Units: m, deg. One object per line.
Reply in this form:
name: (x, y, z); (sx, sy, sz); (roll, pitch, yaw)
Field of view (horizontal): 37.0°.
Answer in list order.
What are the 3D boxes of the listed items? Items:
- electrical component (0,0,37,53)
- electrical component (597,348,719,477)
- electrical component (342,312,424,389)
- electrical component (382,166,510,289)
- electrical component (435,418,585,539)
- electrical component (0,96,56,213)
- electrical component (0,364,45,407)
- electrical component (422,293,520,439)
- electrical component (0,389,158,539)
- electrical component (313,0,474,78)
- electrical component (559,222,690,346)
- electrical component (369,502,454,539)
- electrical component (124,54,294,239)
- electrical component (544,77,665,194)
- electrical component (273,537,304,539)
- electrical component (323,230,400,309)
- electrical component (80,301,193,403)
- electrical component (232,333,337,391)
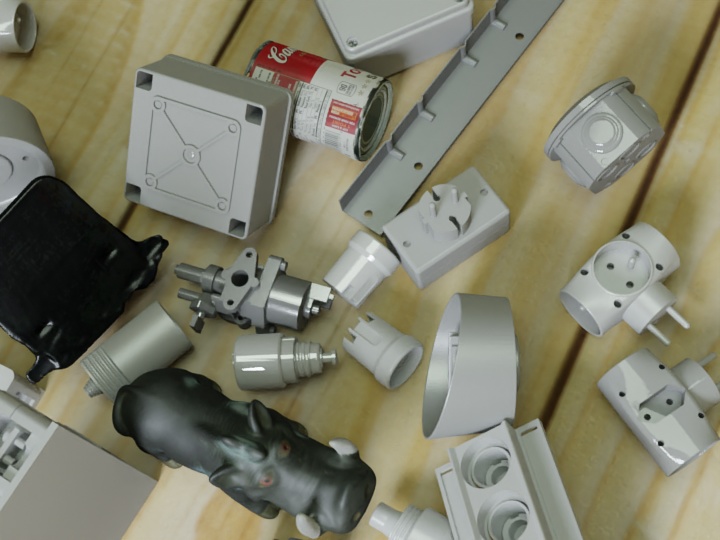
electrical component: (-0.318, -0.223, 0.917); (0.077, 0.043, 0.079); (3, 70, 9)
electrical component: (0.216, 0.086, 0.728); (0.079, 0.043, 0.077); (-33, 69, -6)
electrical component: (0.016, 0.057, 0.769); (0.046, 0.040, 0.040); (36, 78, 25)
electrical component: (0.062, -0.038, 0.778); (0.083, 0.075, 0.047); (-34, 69, -6)
electrical component: (0.103, 0.167, 0.681); (0.079, 0.063, 0.121); (-30, 46, 16)
electrical component: (-0.296, -0.090, 0.832); (0.108, 0.108, 0.060); (-21, 62, -1)
electrical component: (-0.313, 0.127, 0.773); (0.089, 0.061, 0.150); (23, 74, 15)
electrical component: (0.074, 0.065, 0.728); (0.064, 0.099, 0.099); (-1, 69, 1)
electrical component: (-0.210, 0.149, 0.684); (0.060, 0.186, 0.105); (28, 75, 17)
electrical component: (0.022, -0.219, 0.863); (0.109, 0.056, 0.108); (-23, 68, -2)
electrical component: (0.195, 0.019, 0.756); (0.077, 0.044, 0.079); (-40, 69, -8)
electrical component: (0.037, 0.177, 0.717); (0.062, 0.043, 0.043); (27, 75, 17)
electrical component: (-0.114, -0.093, 0.804); (0.109, 0.056, 0.108); (19, 117, 14)
electrical component: (0.178, -0.097, 0.784); (0.080, 0.080, 0.051); (-37, 74, -7)
electrical component: (-0.055, 0.210, 0.705); (0.057, 0.078, 0.058); (5, 27, 26)
electrical component: (0.000, 0.000, 0.792); (0.040, 0.040, 0.046); (38, 84, 19)
electrical component: (-0.167, 0.064, 0.788); (0.081, 0.043, 0.043); (-39, 69, -8)
electrical component: (-0.056, 0.065, 0.774); (0.078, 0.040, 0.040); (-4, 69, 6)
